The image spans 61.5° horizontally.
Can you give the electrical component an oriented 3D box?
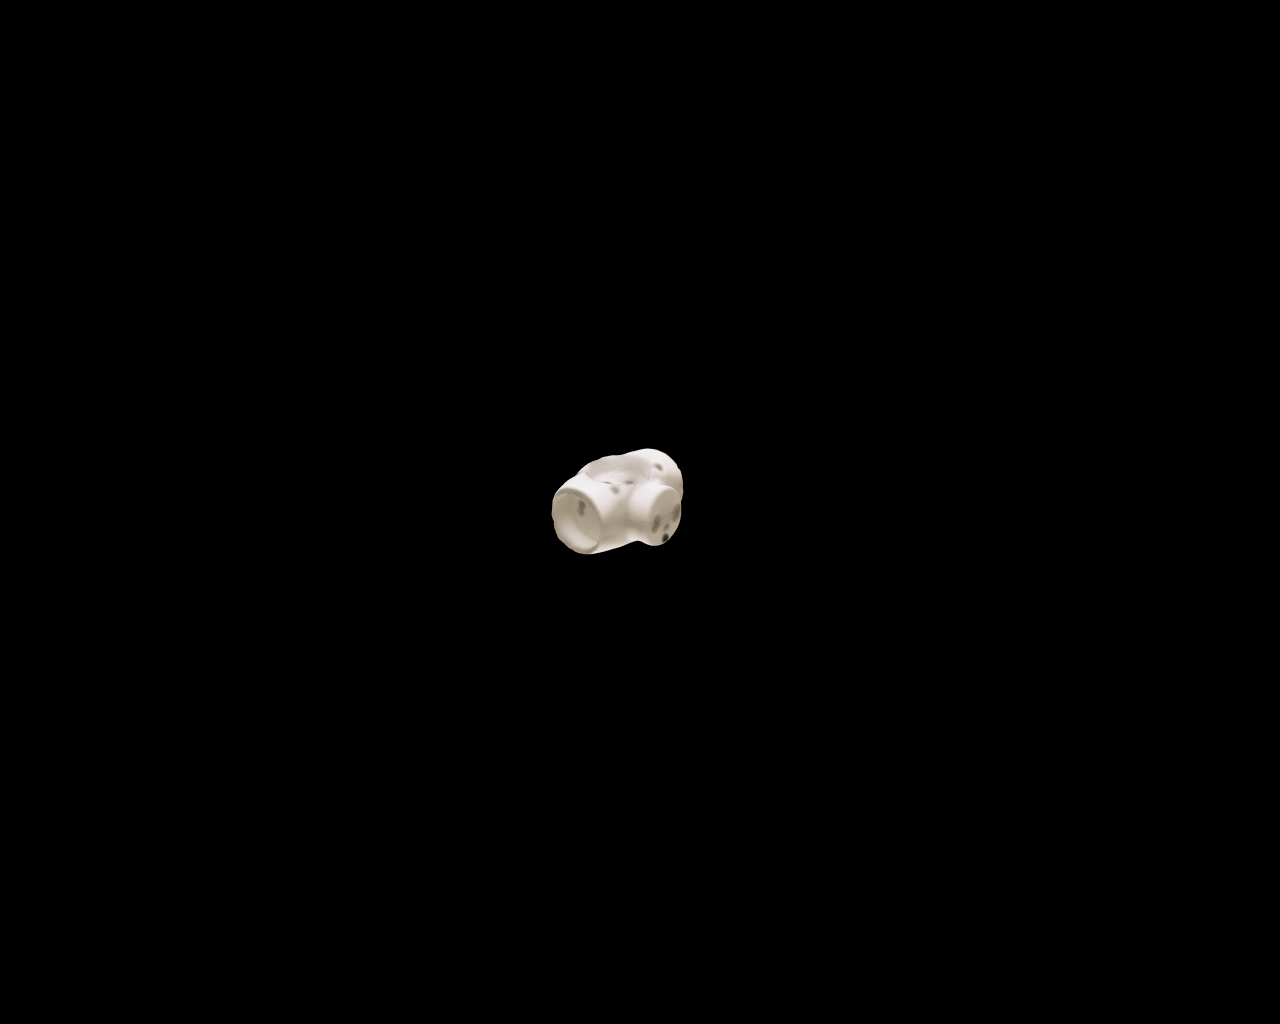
[{"bbox_3d":[0.001,-0.003,0.650,0.079,0.044,0.077,21,33,36],"label":"electrical component"}]
